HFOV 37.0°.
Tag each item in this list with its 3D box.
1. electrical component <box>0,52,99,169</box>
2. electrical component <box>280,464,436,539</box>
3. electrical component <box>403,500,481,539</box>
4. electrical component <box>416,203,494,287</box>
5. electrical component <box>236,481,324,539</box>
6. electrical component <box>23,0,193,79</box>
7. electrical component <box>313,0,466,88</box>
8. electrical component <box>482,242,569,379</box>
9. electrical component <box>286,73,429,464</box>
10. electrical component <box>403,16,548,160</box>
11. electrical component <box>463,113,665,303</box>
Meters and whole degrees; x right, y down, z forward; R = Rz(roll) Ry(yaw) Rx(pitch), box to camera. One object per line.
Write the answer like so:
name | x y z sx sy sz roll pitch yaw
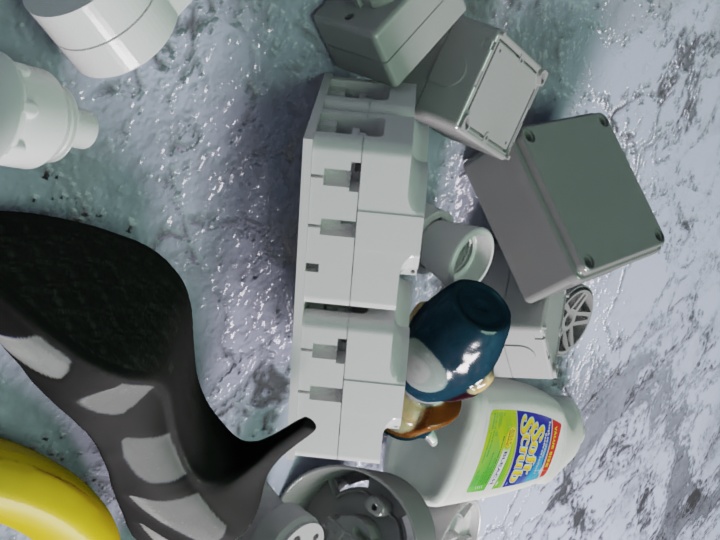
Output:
electrical component | -0.137 -0.063 0.448 0.062 0.048 0.048 4 109 -58
electrical component | -0.002 0.179 0.718 0.064 0.099 0.099 15 100 -59
electrical component | 0.057 0.216 0.833 0.099 0.064 0.099 -28 132 -37
electrical component | 0.051 -0.015 0.690 0.045 0.055 0.045 -28 131 -37
electrical component | -0.056 0.162 0.673 0.045 0.055 0.045 -28 131 -37
electrical component | -0.087 -0.153 0.443 0.138 0.052 0.073 -52 142 -14
electrical component | 0.010 -0.149 0.566 0.065 0.047 0.076 -50 141 -17
electrical component | 0.114 0.023 0.776 0.061 0.061 0.096 69 29 -45
electrical component | 0.000 0.000 0.590 0.105 0.060 0.186 -82 177 -63
electrical component | 0.065 -0.110 0.649 0.096 0.061 0.061 16 99 -61
electrical component | 0.140 -0.045 0.733 0.109 0.056 0.108 -17 80 -44
